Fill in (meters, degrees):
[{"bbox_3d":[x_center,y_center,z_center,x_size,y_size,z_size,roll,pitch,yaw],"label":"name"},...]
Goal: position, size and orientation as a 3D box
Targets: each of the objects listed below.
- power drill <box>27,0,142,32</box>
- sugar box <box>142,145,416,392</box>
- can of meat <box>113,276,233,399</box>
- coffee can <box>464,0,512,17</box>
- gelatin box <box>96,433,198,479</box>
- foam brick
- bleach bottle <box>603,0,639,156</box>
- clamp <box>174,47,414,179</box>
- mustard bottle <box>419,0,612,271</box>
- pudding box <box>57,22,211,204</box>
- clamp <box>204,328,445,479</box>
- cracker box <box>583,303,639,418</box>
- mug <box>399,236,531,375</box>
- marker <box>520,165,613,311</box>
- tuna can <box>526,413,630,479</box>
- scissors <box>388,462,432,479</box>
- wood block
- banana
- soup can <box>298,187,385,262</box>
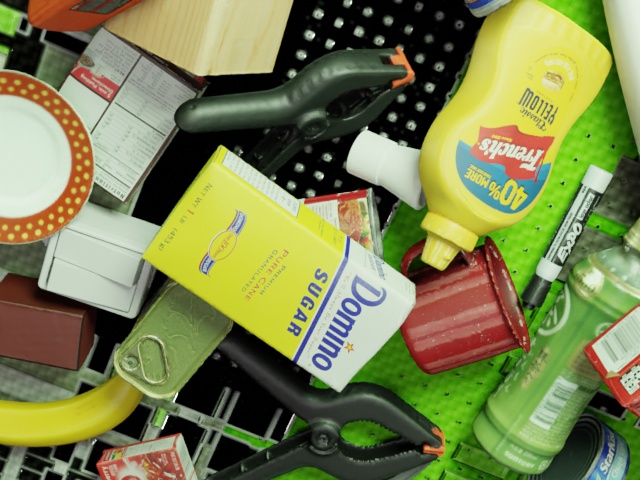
[{"bbox_3d":[-0.169,-0.234,0.682,0.185,0.057,0.187,-17,86,37],"label":"power drill"},{"bbox_3d":[-0.027,0.023,0.759,0.176,0.048,0.093,36,111,-8],"label":"sugar box"},{"bbox_3d":[-0.108,0.061,0.832,0.057,0.084,0.102,36,109,-11],"label":"can of meat"},{"bbox_3d":[0.098,-0.232,0.693,0.103,0.102,0.140,-39,104,16],"label":"coffee can"},{"bbox_3d":[-0.143,0.218,0.926,0.073,0.030,0.089,-13,109,9],"label":"gelatin box"},{"bbox_3d":[-0.223,0.066,0.859,0.078,0.053,0.051,12,112,0],"label":"foam brick"},{"bbox_3d":[0.252,-0.149,0.737,0.102,0.068,0.251,-20,105,-6],"label":"bleach bottle"},{"bbox_3d":[-0.014,-0.087,0.781,0.171,0.120,0.039,-18,67,-2],"label":"clamp"},{"bbox_3d":[0.123,-0.067,0.748,0.096,0.058,0.191,27,92,-29],"label":"mustard bottle"},{"bbox_3d":[-0.150,-0.097,0.798,0.090,0.039,0.114,35,112,-9],"label":"pudding box"},{"bbox_3d":[-0.001,0.148,0.884,0.210,0.036,0.164,1,114,4],"label":"clamp"},{"bbox_3d":[0.325,0.093,0.784,0.213,0.072,0.164,34,111,-33],"label":"cracker box"},{"bbox_3d":[0.101,0.045,0.807,0.082,0.093,0.117,-20,124,16],"label":"mug"},{"bbox_3d":[0.186,0.000,0.815,0.020,0.020,0.121,24,103,-6],"label":"marker"},{"bbox_3d":[0.208,0.184,0.859,0.033,0.086,0.086,37,109,-12],"label":"tuna can"},{"bbox_3d":[-0.001,0.235,0.930,0.096,0.016,0.202,34,110,-11],"label":"scissors"},{"bbox_3d":[-0.060,-0.222,0.699,0.091,0.090,0.206,29,114,25],"label":"wood block"},{"bbox_3d":[-0.226,0.141,0.900,0.198,0.037,0.069,-16,91,9],"label":"banana"},{"bbox_3d":[-0.005,0.001,0.811,0.102,0.068,0.068,-8,111,7],"label":"soup can"}]
